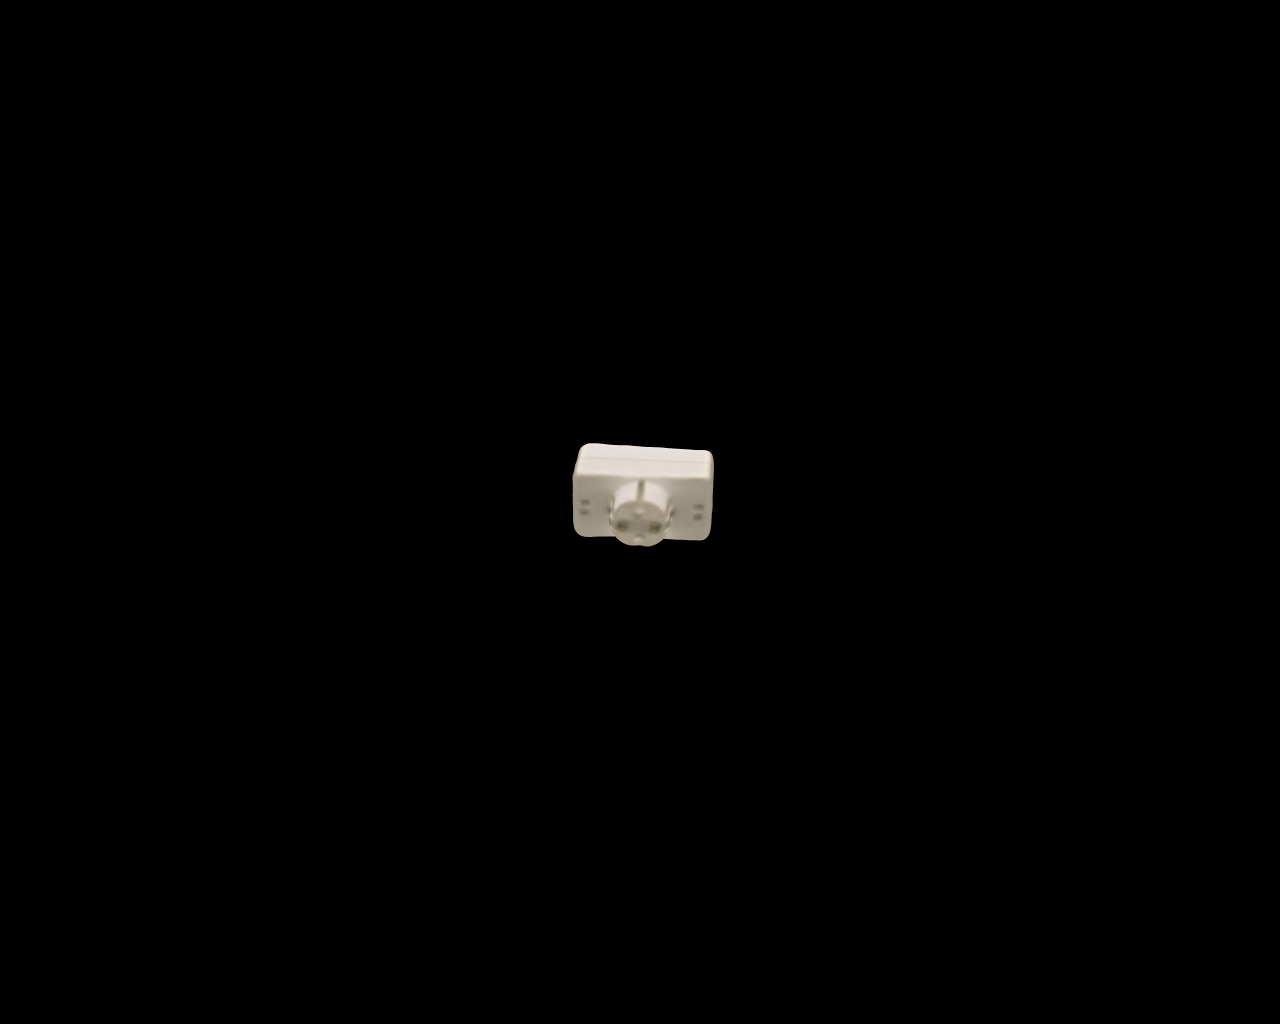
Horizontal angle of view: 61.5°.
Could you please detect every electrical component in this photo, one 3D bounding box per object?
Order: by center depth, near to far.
[{"bbox_3d":[0.001,-0.003,0.650,0.083,0.047,0.076,3,32,5],"label":"electrical component"}]
